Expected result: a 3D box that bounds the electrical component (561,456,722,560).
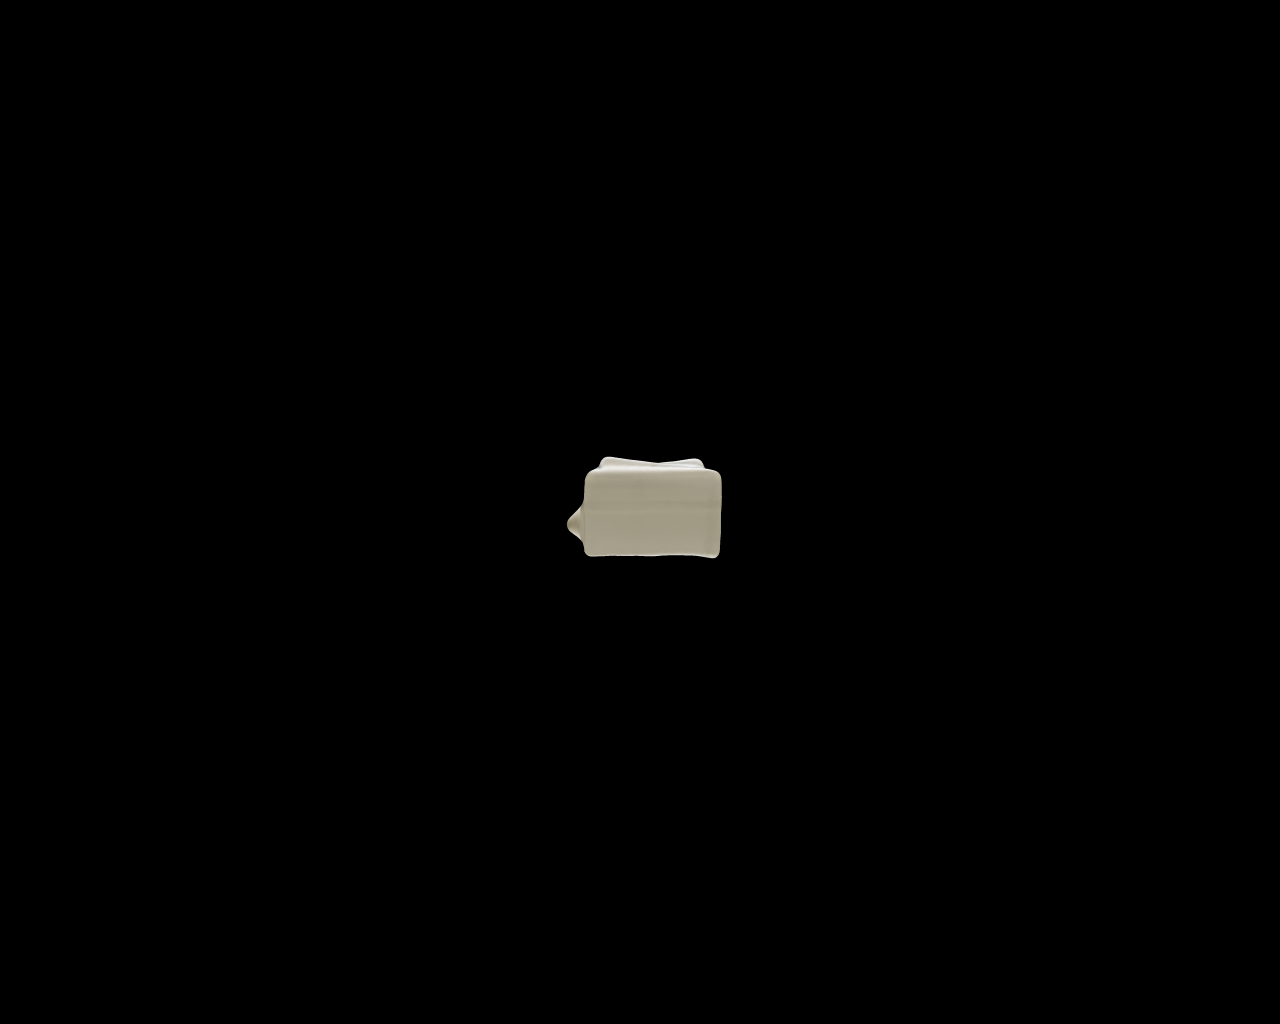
[{"bbox_3d":[0.001,-0.003,0.650,0.096,0.061,0.062,0,0,0],"label":"electrical component"}]
